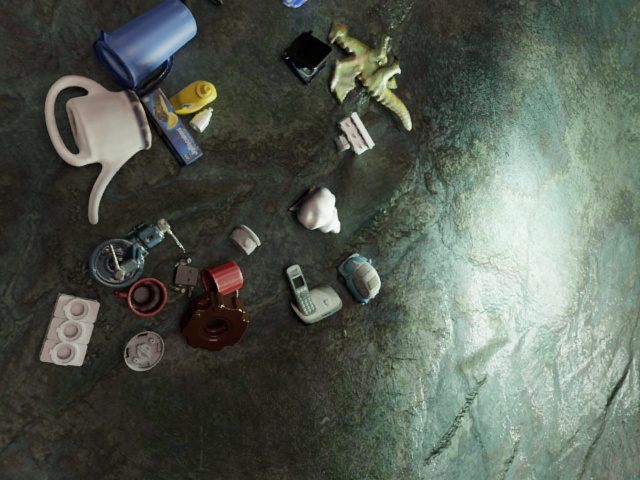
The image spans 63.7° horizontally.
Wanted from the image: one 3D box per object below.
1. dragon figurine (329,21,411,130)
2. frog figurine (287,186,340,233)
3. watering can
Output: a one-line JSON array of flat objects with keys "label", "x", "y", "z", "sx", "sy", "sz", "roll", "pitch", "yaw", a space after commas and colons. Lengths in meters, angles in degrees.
[{"label": "dragon figurine", "x": 0.140, "y": -0.516, "z": 1.662, "sx": 0.244, "sy": 0.122, "sz": 0.407, "roll": -22, "pitch": 99, "yaw": -12}, {"label": "frog figurine", "x": 0.005, "y": -0.078, "z": 1.540, "sx": 0.158, "sy": 0.121, "sz": 0.140, "roll": 46, "pitch": 49, "yaw": -10}, {"label": "watering can", "x": -0.512, "y": -0.229, "z": 1.237, "sx": 0.226, "sy": 0.103, "sz": 0.346, "roll": -21, "pitch": 98, "yaw": -30}]
